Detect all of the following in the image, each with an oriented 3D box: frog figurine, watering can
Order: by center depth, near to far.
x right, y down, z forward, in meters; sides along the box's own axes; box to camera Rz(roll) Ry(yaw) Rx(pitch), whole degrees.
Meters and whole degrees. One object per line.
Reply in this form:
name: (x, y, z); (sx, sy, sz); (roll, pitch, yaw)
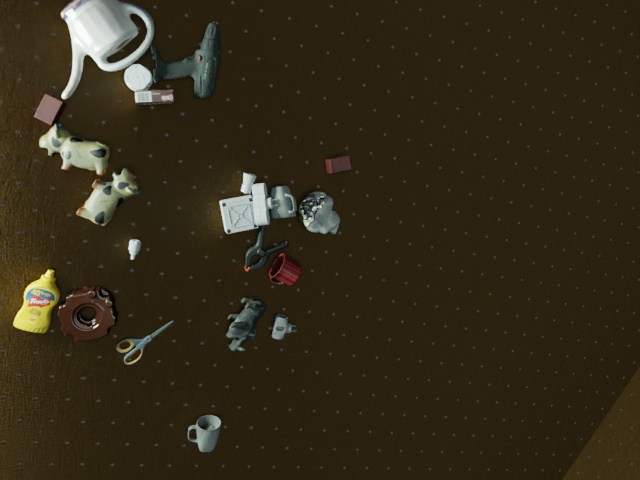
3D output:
watering can: (-0.655, -0.581, 1.485); (0.349, 0.104, 0.222); (-37, 105, -6)
frog figurine: (0.005, -0.089, 1.768); (0.158, 0.123, 0.138); (25, 83, -54)
